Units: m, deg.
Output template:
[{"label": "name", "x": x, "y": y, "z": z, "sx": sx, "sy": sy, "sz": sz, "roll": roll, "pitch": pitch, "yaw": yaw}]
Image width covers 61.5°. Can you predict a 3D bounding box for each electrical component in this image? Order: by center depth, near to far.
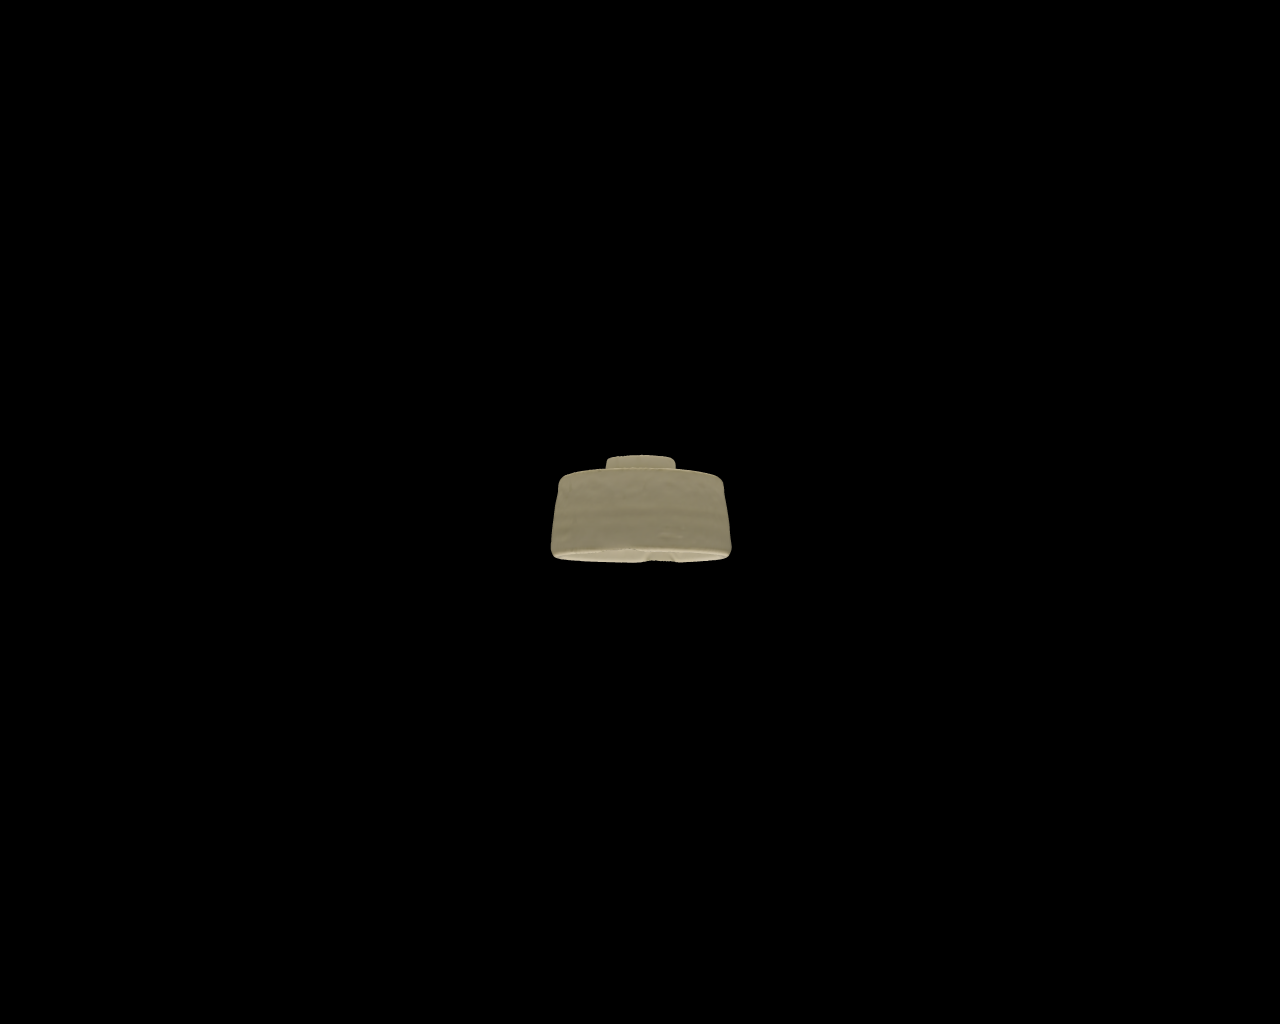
[{"label": "electrical component", "x": 0.001, "y": -0.003, "z": 0.650, "sx": 0.108, "sy": 0.060, "sz": 0.108, "roll": 0, "pitch": -6, "yaw": 0}]
